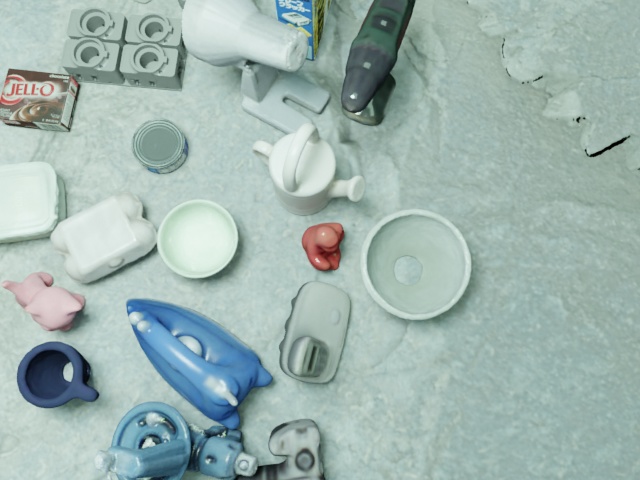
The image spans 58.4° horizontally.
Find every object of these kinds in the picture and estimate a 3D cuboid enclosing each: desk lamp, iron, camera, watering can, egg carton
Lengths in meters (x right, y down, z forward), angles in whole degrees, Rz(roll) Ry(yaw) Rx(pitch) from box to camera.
[{"bbox_3d":[-0.089,-0.276,0.869,0.203,0.213,0.118,29,80,5],"label":"desk lamp"},{"bbox_3d":[-0.199,0.159,0.819,0.258,0.141,0.119,36,81,6],"label":"iron"},{"bbox_3d":[-0.061,0.336,0.806,0.137,0.101,0.143,-7,79,-2],"label":"camera"},{"bbox_3d":[-0.018,-0.107,0.846,0.173,0.194,0.101,4,79,1],"label":"watering can"},{"bbox_3d":[-0.332,-0.003,0.886,0.150,0.069,0.107,-30,80,-6],"label":"egg carton"}]

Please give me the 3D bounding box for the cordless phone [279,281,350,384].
[{"bbox_3d":[-0.008,0.128,0.804,0.094,0.185,0.148,11,79,2],"label":"cordless phone"}]

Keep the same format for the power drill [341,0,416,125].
[{"bbox_3d":[0.081,-0.259,0.870,0.075,0.208,0.230,19,79,4],"label":"power drill"}]

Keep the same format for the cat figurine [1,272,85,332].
[{"bbox_3d":[-0.406,0.092,0.843,0.127,0.118,0.067,27,80,5],"label":"cat figurine"}]

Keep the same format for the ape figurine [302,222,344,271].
[{"bbox_3d":[0.008,0.003,0.876,0.076,0.092,0.078,41,81,7],"label":"ape figurine"}]

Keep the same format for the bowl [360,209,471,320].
[{"bbox_3d":[0.142,0.040,0.879,0.167,0.075,0.167,0,79,0],"label":"bowl"}]

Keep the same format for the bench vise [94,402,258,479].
[{"bbox_3d":[-0.192,0.273,0.757,0.207,0.220,0.121,-8,79,-2],"label":"bench vise"}]

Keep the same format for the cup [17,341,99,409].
[{"bbox_3d":[-0.362,0.200,0.833,0.117,0.095,0.092,25,80,5],"label":"cup"}]
